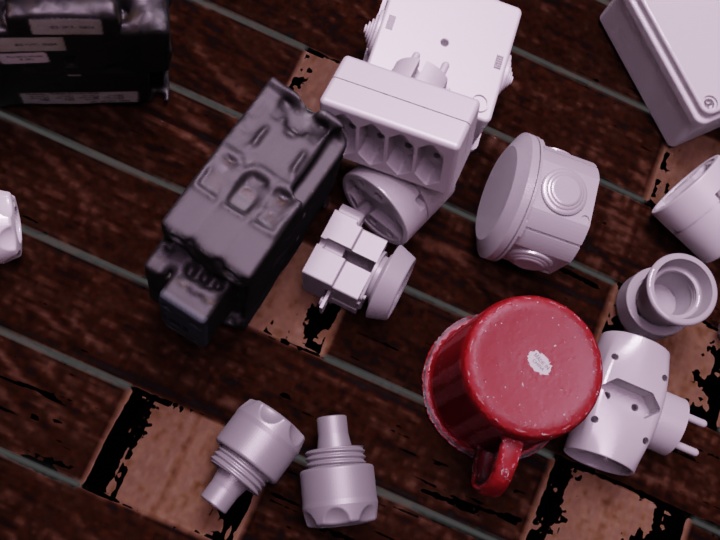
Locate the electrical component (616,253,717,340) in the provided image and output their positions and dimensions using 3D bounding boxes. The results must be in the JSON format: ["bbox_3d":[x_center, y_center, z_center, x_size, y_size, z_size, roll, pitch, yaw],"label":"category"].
[{"bbox_3d":[0.188,0.018,0.666,0.045,0.055,0.045,2,75,-9],"label":"electrical component"}]

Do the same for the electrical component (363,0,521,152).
[{"bbox_3d":[0.049,-0.135,0.687,0.100,0.048,0.099,19,74,-4],"label":"electrical component"}]

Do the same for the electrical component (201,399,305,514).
[{"bbox_3d":[-0.064,0.108,0.608,0.043,0.043,0.062,37,74,2],"label":"electrical component"}]

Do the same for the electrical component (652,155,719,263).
[{"bbox_3d":[0.224,-0.038,0.688,0.055,0.055,0.047,-42,89,-16],"label":"electrical component"}]

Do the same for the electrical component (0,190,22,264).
[{"bbox_3d":[-0.228,-0.023,0.616,0.062,0.043,0.043,-7,77,-10],"label":"electrical component"}]

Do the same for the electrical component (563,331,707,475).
[{"bbox_3d":[0.172,0.087,0.651,0.079,0.043,0.077,23,73,-3],"label":"electrical component"}]

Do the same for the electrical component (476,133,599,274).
[{"bbox_3d":[0.106,-0.039,0.656,0.051,0.080,0.080,18,73,-10],"label":"electrical component"}]

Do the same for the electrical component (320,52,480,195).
[{"bbox_3d":[0.029,-0.097,0.627,0.083,0.047,0.075,21,61,10],"label":"electrical component"}]

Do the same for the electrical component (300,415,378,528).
[{"bbox_3d":[-0.013,0.115,0.615,0.043,0.043,0.062,-4,75,-10],"label":"electrical component"}]

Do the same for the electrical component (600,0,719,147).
[{"bbox_3d":[0.236,-0.154,0.718,0.109,0.056,0.108,-23,80,-14],"label":"electrical component"}]

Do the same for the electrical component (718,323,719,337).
[{"bbox_3d":[0.257,0.037,0.681,0.046,0.040,0.040,-28,81,-9],"label":"electrical component"}]

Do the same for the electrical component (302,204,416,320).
[{"bbox_3d":[0.000,0.000,0.646,0.055,0.048,0.066,26,73,6],"label":"electrical component"}]

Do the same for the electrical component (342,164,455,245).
[{"bbox_3d":[0.025,-0.051,0.659,0.047,0.055,0.055,-42,85,-20],"label":"electrical component"}]
